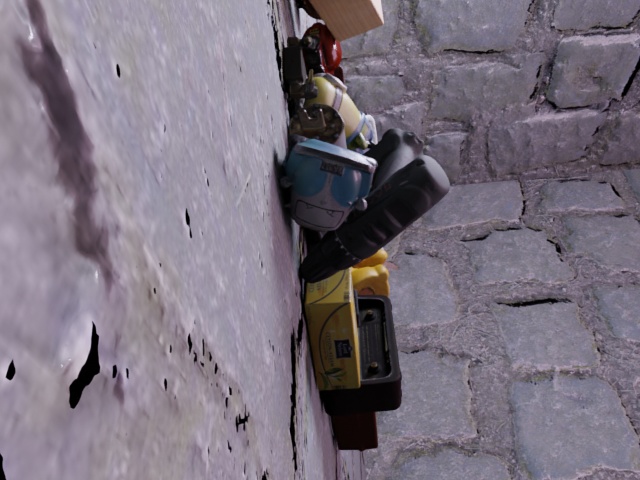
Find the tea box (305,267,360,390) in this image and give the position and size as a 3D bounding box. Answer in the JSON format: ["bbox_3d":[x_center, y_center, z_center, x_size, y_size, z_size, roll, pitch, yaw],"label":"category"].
[{"bbox_3d":[0.021,0.131,0.804,0.098,0.068,0.169,-85,170,-59],"label":"tea box"}]

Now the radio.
[{"bbox_3d":[0.069,0.191,0.939,0.230,0.131,0.073,-87,173,-56],"label":"radio"}]

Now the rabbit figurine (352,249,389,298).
[{"bbox_3d":[0.067,0.079,1.131,0.162,0.122,0.173,-66,-157,4],"label":"rabbit figurine"}]

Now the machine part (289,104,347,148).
[{"bbox_3d":[0.004,-0.124,0.799,0.243,0.079,0.079,71,15,-68],"label":"machine part"}]

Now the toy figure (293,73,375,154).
[{"bbox_3d":[0.029,-0.183,0.853,0.180,0.082,0.089,51,40,-41],"label":"toy figure"}]

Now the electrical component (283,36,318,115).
[{"bbox_3d":[-0.026,-0.233,0.752,0.078,0.045,0.102,71,15,-64],"label":"electrical component"}]

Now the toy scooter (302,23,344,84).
[{"bbox_3d":[0.000,-0.286,0.956,0.135,0.075,0.183,-60,145,-61],"label":"toy scooter"}]

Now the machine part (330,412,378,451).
[{"bbox_3d":[0.064,0.292,1.064,0.201,0.087,0.201,-89,171,-54],"label":"machine part"}]

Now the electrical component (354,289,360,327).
[{"bbox_3d":[0.029,0.109,0.884,0.119,0.075,0.048,84,2,-65],"label":"electrical component"}]

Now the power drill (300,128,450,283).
[{"bbox_3d":[0.070,-0.057,0.737,0.086,0.232,0.207,45,34,-13],"label":"power drill"}]

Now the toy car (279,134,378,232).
[{"bbox_3d":[-0.001,-0.063,0.652,0.162,0.109,0.103,-152,-101,-83],"label":"toy car"}]

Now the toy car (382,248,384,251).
[{"bbox_3d":[0.078,-0.027,1.209,0.073,0.056,0.201,-32,94,-51],"label":"toy car"}]

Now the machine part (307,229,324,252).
[{"bbox_3d":[-0.007,-0.026,0.825,0.138,0.039,0.084,80,12,-59],"label":"machine part"}]
